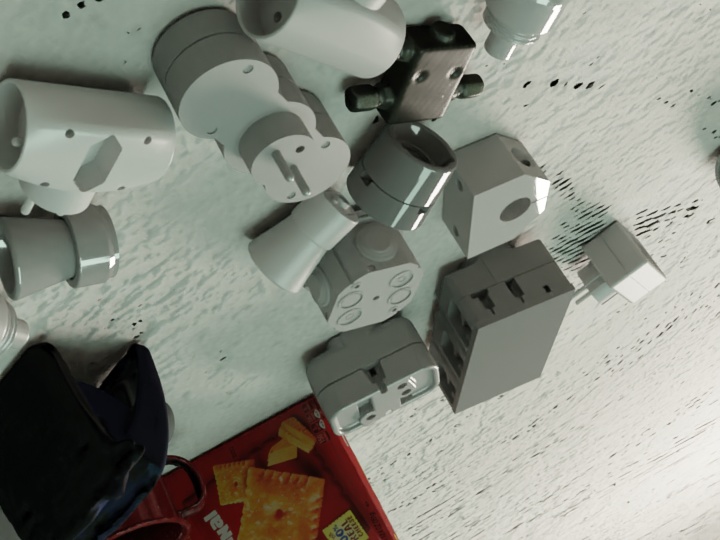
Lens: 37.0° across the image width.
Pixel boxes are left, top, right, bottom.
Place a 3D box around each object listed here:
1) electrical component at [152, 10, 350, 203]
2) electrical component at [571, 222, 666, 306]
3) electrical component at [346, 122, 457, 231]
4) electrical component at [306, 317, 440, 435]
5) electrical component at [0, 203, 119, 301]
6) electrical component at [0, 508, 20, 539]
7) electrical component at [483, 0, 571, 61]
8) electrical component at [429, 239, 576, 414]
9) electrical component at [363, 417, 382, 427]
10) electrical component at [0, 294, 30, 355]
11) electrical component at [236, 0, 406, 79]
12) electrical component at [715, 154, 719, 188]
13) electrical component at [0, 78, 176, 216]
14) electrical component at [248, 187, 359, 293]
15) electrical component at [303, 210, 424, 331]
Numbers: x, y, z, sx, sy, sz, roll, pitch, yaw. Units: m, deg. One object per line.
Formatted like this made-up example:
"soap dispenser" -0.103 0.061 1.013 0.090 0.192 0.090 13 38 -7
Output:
"electrical component" -0.046 -0.069 0.555 0.052 0.073 0.138 -35 151 10
"electrical component" 0.218 0.005 0.946 0.077 0.047 0.066 -39 150 16
"electrical component" 0.027 -0.060 0.659 0.055 0.055 0.047 -1 137 -42
"electrical component" 0.008 0.082 0.863 0.095 0.059 0.053 -26 151 -7
"electrical component" -0.162 -0.011 0.573 0.055 0.045 0.045 -12 147 -30
"electrical component" -0.257 0.208 0.804 0.044 0.077 0.079 -8 145 -35
"electrical component" 0.088 -0.144 0.591 0.043 0.043 0.062 -11 148 -30
"electrical component" 0.112 0.047 0.900 0.089 0.061 0.150 -21 150 -16
"electrical component" 0.004 0.114 0.929 0.043 0.043 0.062 -40 152 19
"electrical component" -0.211 0.030 0.595 0.043 0.043 0.062 -38 152 14
"electrical component" -0.007 -0.135 0.516 0.077 0.044 0.079 9 133 -49
"electrical component" 0.335 -0.083 0.903 0.057 0.058 0.078 2 139 -49
"electrical component" -0.141 -0.054 0.523 0.077 0.043 0.079 0 140 -42
"electrical component" -0.033 -0.023 0.678 0.065 0.044 0.044 -44 149 15
"electrical component" 0.000 0.000 0.733 0.080 0.051 0.080 -22 151 -13
